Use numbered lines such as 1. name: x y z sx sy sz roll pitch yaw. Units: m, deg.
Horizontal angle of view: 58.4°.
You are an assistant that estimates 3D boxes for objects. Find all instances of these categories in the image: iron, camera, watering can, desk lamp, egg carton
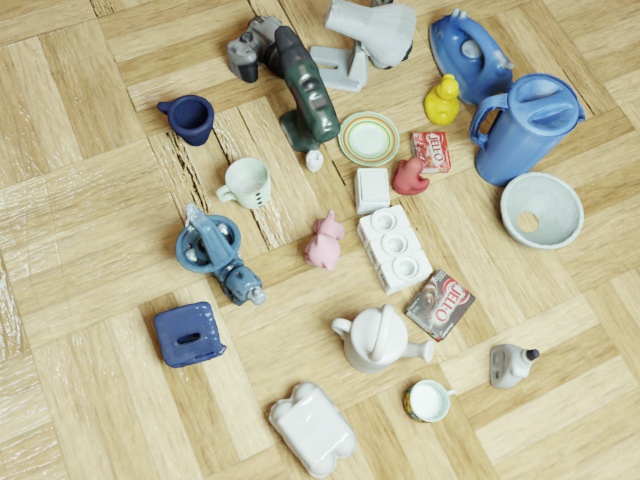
1. iron: 0.328 -0.419 1.249 0.119 0.141 0.258 -29 75 -14
2. camera: -0.108 -0.401 1.229 0.136 0.101 0.143 42 72 11
3. watering can: 0.108 0.167 0.988 0.173 0.194 0.101 -3 70 -5
4. desk lamp: 0.079 -0.405 1.185 0.203 0.213 0.118 6 69 -2
5. egg carton: -0.010 0.324 0.988 0.107 0.069 0.150 -38 77 -16

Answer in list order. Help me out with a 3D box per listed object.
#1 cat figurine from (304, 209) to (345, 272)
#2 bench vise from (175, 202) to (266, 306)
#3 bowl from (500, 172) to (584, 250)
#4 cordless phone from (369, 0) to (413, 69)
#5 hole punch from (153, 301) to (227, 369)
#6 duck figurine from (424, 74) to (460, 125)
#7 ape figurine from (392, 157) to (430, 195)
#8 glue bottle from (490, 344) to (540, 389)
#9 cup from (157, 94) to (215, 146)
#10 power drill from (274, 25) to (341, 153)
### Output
1. cat figurine: 0.010 0.004 1.081 0.067 0.118 0.128 13 69 1
2. bench vise: -0.167 0.017 1.008 0.207 0.220 0.121 28 70 6
3. bowl: 0.436 -0.049 1.157 0.167 0.075 0.167 2 70 -4
4. cordless phone: 0.148 -0.475 1.232 0.094 0.185 0.147 -25 73 -12
5. hole punch: -0.229 0.169 1.016 0.109 0.091 0.101 -15 72 -10
6. duck figurine: 0.270 -0.307 1.232 0.077 0.086 0.104 10 69 0
7. ape figurine: 0.185 -0.135 1.159 0.076 0.092 0.077 -25 74 -13
8. glue bottle: 0.343 0.213 1.001 0.037 0.173 0.078 8 69 -1
9. cup: -0.268 -0.236 1.159 0.117 0.095 0.092 18 70 3
10. power drill: -0.034 -0.274 1.131 0.076 0.208 0.229 -24 73 -12
